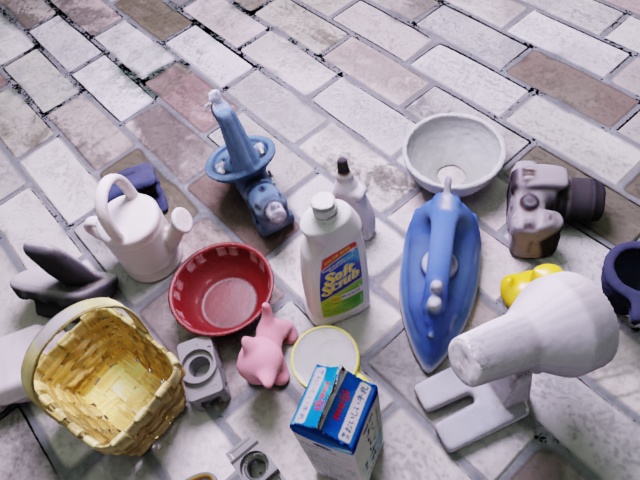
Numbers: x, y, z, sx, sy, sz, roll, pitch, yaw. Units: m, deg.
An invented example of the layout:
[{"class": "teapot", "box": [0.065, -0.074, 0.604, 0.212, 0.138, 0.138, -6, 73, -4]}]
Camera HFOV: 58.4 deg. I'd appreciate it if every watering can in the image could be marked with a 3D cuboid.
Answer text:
[{"class": "watering can", "box": [-0.283, -0.026, 0.884, 0.173, 0.194, 0.100, -17, 56, -2]}]

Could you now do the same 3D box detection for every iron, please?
[{"class": "iron", "box": [0.168, 0.042, 0.804, 0.118, 0.142, 0.258, 5, 58, 12]}]

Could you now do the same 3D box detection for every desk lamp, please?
[{"class": "desk lamp", "box": [0.225, 0.147, 0.682, 0.203, 0.214, 0.117, -24, 56, -8]}]

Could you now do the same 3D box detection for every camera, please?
[{"class": "camera", "box": [0.355, -0.055, 0.865, 0.136, 0.101, 0.143, 4, 57, 11]}]

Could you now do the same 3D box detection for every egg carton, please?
[{"class": "egg carton", "box": [-0.442, 0.190, 0.840, 0.150, 0.069, 0.107, -22, 56, -6]}]

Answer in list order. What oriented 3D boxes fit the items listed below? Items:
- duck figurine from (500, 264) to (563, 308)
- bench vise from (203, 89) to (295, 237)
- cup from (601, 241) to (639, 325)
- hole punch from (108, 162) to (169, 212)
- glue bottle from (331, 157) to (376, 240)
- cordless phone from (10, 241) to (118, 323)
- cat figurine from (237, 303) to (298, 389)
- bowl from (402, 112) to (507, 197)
[{"class": "duck figurine", "box": [0.309, 0.064, 0.802, 0.104, 0.086, 0.077, 12, 59, 16]}, {"class": "bench vise", "box": [-0.106, -0.126, 0.909, 0.206, 0.220, 0.122, 35, 68, 27]}, {"class": "cup", "box": [0.420, 0.074, 0.773, 0.091, 0.095, 0.118, 10, 59, 15]}, {"class": "hole punch", "box": [-0.334, -0.089, 0.996, 0.109, 0.091, 0.101, -25, 56, -8]}, {"class": "glue bottle", "box": [0.043, -0.066, 0.875, 0.078, 0.173, 0.037, 18, 61, 19]}, {"class": "cordless phone", "box": [-0.406, 0.045, 0.861, 0.147, 0.185, 0.094, 4, 57, 11]}, {"class": "cat figurine", "box": [-0.077, 0.148, 0.784, 0.067, 0.118, 0.128, 1, 57, 9]}, {"class": "bowl", "box": [0.220, -0.129, 0.950, 0.167, 0.075, 0.167, -4, 56, 6]}]
